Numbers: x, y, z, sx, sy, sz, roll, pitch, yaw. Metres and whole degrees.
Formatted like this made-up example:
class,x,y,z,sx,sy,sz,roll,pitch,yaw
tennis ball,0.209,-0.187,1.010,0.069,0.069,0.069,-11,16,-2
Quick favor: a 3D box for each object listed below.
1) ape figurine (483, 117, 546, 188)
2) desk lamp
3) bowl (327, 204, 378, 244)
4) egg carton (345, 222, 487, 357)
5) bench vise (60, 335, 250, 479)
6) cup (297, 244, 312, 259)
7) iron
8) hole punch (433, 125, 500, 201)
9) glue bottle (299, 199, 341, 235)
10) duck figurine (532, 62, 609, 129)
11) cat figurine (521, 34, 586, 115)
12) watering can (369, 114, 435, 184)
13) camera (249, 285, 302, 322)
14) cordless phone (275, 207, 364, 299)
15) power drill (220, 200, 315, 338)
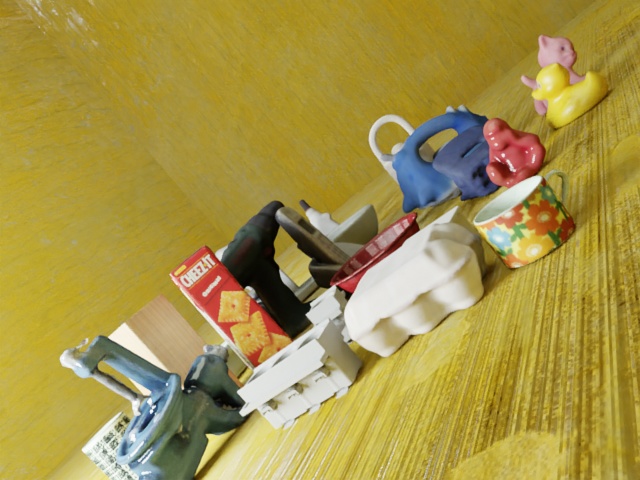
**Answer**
class,x,y,z,sx,sy,sz,roll,pitch,yaw
ape figurine,0.247,-0.119,0.751,0.077,0.092,0.076,-37,6,37
desk lamp,-0.110,0.056,1.290,0.203,0.213,0.118,-42,5,-13
bowl,0.067,0.003,1.212,0.167,0.075,0.167,-40,4,4
egg carton,0.094,0.047,0.566,0.150,0.069,0.107,-39,5,26
bench vise,-0.211,0.193,0.732,0.121,0.220,0.208,-39,5,22
cup,0.011,0.013,1.457,0.117,0.095,0.092,-38,5,34
iron,0.232,-0.167,1.038,0.259,0.141,0.118,-42,5,-16
hole punch,0.241,-0.124,0.861,0.109,0.091,0.101,-41,5,-8
glue bottle,0.013,-0.026,1.310,0.078,0.173,0.037,-41,5,-7
duck figurine,0.364,-0.226,0.853,0.078,0.086,0.104,-43,5,-31
cat figurine,0.414,-0.307,1.021,0.128,0.118,0.067,-41,5,-6
watering can,0.177,-0.168,1.173,0.101,0.194,0.172,-42,5,-12
camera,-0.123,0.157,1.135,0.143,0.101,0.137,-39,5,20
cordless phone,0.009,0.003,0.970,0.094,0.185,0.148,-39,5,17
power drill,-0.083,0.062,1.024,0.230,0.208,0.075,-44,6,-38
